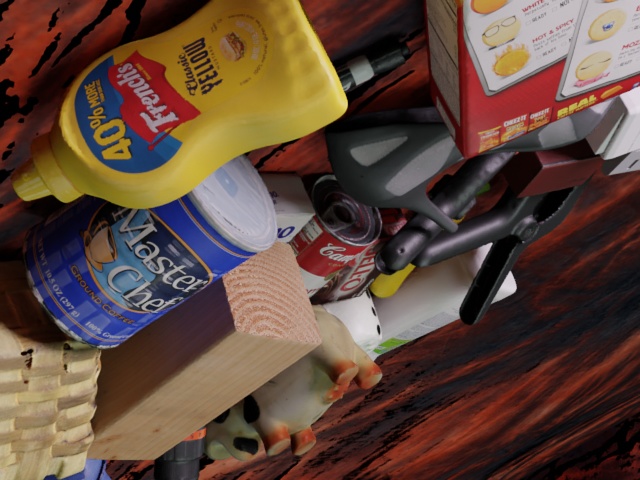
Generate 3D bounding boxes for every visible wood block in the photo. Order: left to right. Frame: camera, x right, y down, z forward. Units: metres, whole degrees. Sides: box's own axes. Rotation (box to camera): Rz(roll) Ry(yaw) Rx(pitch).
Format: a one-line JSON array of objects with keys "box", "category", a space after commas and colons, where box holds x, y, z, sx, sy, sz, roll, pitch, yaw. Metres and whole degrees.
[{"box": [-0.108, 0.087, 0.827, 0.090, 0.091, 0.206, 14, 137, -45], "category": "wood block"}]

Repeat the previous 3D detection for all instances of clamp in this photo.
[{"box": [0.106, -0.030, 0.906, 0.171, 0.039, 0.120, -43, -177, -11], "category": "clamp"}, {"box": [0.178, -0.017, 1.002, 0.210, 0.036, 0.164, -47, 144, 8], "category": "clamp"}]

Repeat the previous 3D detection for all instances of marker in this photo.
[{"box": [0.004, -0.104, 0.720, 0.121, 0.020, 0.020, -25, 158, 3], "category": "marker"}]

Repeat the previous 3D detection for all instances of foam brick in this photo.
[{"box": [0.203, -0.076, 0.940, 0.078, 0.051, 0.053, -12, 156, -27], "category": "foam brick"}]

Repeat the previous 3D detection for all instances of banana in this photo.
[{"box": [0.091, 0.010, 1.042, 0.069, 0.037, 0.198, -6, 152, -36], "category": "banana"}]

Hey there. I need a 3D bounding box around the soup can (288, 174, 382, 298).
[{"box": [-0.006, 0.001, 0.884, 0.068, 0.068, 0.102, -3, 151, -41], "category": "soup can"}]

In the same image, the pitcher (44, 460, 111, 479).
[{"box": [-0.301, 0.244, 1.046, 0.144, 0.149, 0.243, -6, 155, -36], "category": "pitcher"}]

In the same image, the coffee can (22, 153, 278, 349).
[{"box": [-0.114, -0.004, 0.718, 0.140, 0.103, 0.102, -33, 156, 21], "category": "coffee can"}]

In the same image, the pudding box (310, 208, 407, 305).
[{"box": [0.021, 0.017, 0.985, 0.089, 0.039, 0.114, -8, 153, -35], "category": "pudding box"}]

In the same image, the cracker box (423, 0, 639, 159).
[{"box": [0.145, -0.159, 0.639, 0.164, 0.072, 0.213, -22, 150, -4], "category": "cracker box"}]

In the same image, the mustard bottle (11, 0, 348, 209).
[{"box": [-0.087, -0.072, 0.600, 0.192, 0.096, 0.058, -26, 158, 7], "category": "mustard bottle"}]

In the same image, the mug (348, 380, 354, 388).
[{"box": [-0.028, 0.135, 1.145, 0.117, 0.081, 0.093, -36, 155, 27], "category": "mug"}]

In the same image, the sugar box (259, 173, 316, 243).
[{"box": [-0.090, 0.013, 0.857, 0.093, 0.048, 0.177, -3, 151, -40], "category": "sugar box"}]

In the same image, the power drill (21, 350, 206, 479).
[{"box": [-0.187, 0.163, 0.954, 0.187, 0.184, 0.057, 1, 179, -37], "category": "power drill"}]

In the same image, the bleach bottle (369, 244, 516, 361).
[{"box": [0.084, 0.083, 1.169, 0.251, 0.068, 0.102, -31, 156, 23], "category": "bleach bottle"}]

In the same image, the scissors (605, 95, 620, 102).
[{"box": [0.241, -0.189, 0.755, 0.096, 0.016, 0.202, 35, 98, -23], "category": "scissors"}]
